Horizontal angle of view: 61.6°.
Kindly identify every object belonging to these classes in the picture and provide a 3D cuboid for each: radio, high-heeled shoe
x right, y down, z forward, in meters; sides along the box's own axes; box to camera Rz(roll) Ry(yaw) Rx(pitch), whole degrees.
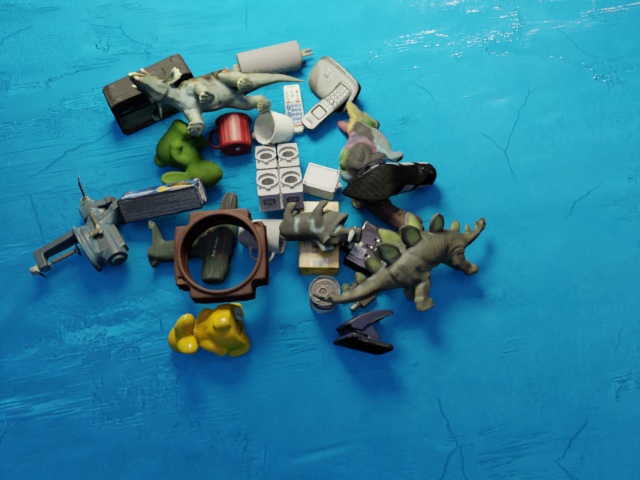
[{"bbox_3d":[-0.428,-0.373,1.376,0.230,0.131,0.073,-30,72,-11],"label":"radio"},{"bbox_3d":[0.169,-0.143,1.308,0.249,0.145,0.086,-10,94,-3],"label":"high-heeled shoe"}]

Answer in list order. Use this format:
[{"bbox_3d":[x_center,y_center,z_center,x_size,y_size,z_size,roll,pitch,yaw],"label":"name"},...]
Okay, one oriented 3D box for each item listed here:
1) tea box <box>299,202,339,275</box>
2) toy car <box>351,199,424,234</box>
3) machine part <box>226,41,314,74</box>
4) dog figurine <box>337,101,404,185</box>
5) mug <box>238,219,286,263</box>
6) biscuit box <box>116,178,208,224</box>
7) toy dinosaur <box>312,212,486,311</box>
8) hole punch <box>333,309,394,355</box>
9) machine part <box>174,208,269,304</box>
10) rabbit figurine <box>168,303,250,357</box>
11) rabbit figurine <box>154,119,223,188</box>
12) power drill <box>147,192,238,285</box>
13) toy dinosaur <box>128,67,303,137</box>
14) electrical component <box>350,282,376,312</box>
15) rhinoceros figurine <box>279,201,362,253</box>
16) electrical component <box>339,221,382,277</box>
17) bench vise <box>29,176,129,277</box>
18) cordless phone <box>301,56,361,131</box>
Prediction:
[{"bbox_3d":[-0.003,-0.004,1.289,0.098,0.068,0.169,2,69,0],"label":"tea box"},{"bbox_3d":[0.164,-0.072,1.305,0.202,0.053,0.089,36,36,11],"label":"toy car"},{"bbox_3d":[-0.136,-0.481,1.450,0.243,0.079,0.079,-15,72,-7],"label":"machine part"},{"bbox_3d":[0.093,-0.244,1.343,0.191,0.108,0.219,-15,59,-31],"label":"dog figurine"},{"bbox_3d":[-0.141,0.001,1.284,0.107,0.080,0.109,6,74,11],"label":"mug"},{"bbox_3d":[-0.372,-0.093,1.266,0.203,0.059,0.062,-10,115,10],"label":"biscuit box"},{"bbox_3d":[0.203,0.052,1.212,0.471,0.105,0.198,-32,106,-20],"label":"toy dinosaur"},{"bbox_3d":[0.098,0.197,1.192,0.116,0.142,0.092,13,72,-11],"label":"hole punch"},{"bbox_3d":[-0.216,0.035,1.187,0.201,0.087,0.201,-4,77,-1],"label":"machine part"},{"bbox_3d":[-0.258,0.211,1.179,0.173,0.162,0.122,-13,83,12],"label":"rabbit figurine"},{"bbox_3d":[-0.323,-0.187,1.319,0.170,0.121,0.159,42,82,15],"label":"rabbit figurine"},{"bbox_3d":[-0.301,-0.008,1.285,0.207,0.086,0.232,1,72,-9],"label":"power drill"},{"bbox_3d":[-0.255,-0.360,1.300,0.405,0.131,0.192,-20,47,-32],"label":"toy dinosaur"},{"bbox_3d":[0.097,0.125,1.270,0.094,0.021,0.063,-38,75,-13],"label":"electrical component"},{"bbox_3d":[0.002,-0.028,1.223,0.190,0.073,0.112,4,69,2],"label":"rhinoceros figurine"},{"bbox_3d":[0.117,0.024,1.288,0.134,0.058,0.115,30,70,9],"label":"electrical component"},{"bbox_3d":[-0.564,-0.002,1.252,0.241,0.128,0.224,-31,72,-16],"label":"bench vise"},{"bbox_3d":[0.002,-0.378,1.416,0.184,0.088,0.147,-42,77,-10],"label":"cordless phone"}]
